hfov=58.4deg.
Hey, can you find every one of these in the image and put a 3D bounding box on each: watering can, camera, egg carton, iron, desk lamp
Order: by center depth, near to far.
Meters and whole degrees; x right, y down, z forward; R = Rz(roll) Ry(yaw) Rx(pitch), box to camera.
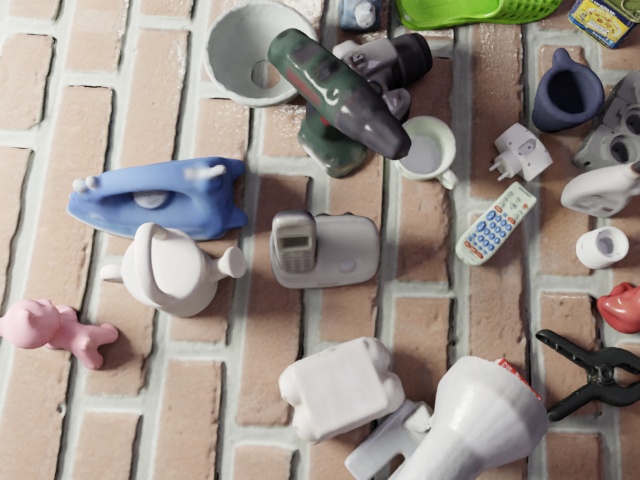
[{"bbox_3d":[0.140,0.240,0.662,0.203,0.213,0.118,-43,81,-10],"label":"desk lamp"},{"bbox_3d":[-0.183,0.034,0.710,0.173,0.194,0.101,-25,79,-7],"label":"watering can"},{"bbox_3d":[0.027,0.192,0.744,0.150,0.069,0.107,-22,79,-6],"label":"egg carton"},{"bbox_3d":[-0.230,-0.064,0.758,0.258,0.141,0.118,-5,77,-3],"label":"iron"},{"bbox_3d":[0.100,-0.238,0.828,0.137,0.101,0.143,-26,79,-7],"label":"camera"}]

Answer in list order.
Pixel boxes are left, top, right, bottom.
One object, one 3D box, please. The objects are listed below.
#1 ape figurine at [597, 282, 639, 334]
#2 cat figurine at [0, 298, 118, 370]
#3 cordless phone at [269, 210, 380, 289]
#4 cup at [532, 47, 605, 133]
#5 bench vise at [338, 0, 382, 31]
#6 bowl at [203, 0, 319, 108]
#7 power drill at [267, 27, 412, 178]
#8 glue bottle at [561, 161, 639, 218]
[{"bbox_3d":[0.421,0.086,0.767,0.078,0.092,0.076,4,77,0],"label":"ape figurine"},{"bbox_3d":[-0.339,0.115,0.726,0.127,0.118,0.067,21,77,3],"label":"cat figurine"},{"bbox_3d":[0.007,0.003,0.727,0.147,0.185,0.094,-7,77,-3],"label":"cordless phone"},{"bbox_3d":[0.344,-0.207,0.831,0.091,0.095,0.118,-7,77,-3],"label":"cup"},{"bbox_3d":[0.066,-0.417,0.807,0.121,0.220,0.207,-23,79,-6],"label":"bench vise"},{"bbox_3d":[-0.083,-0.260,0.841,0.167,0.075,0.167,0,77,-1],"label":"bowl"},{"bbox_3d":[0.023,-0.162,0.753,0.076,0.208,0.229,-41,81,-10],"label":"power drill"},{"bbox_3d":[0.391,-0.074,0.762,0.078,0.173,0.037,18,77,3],"label":"glue bottle"}]
